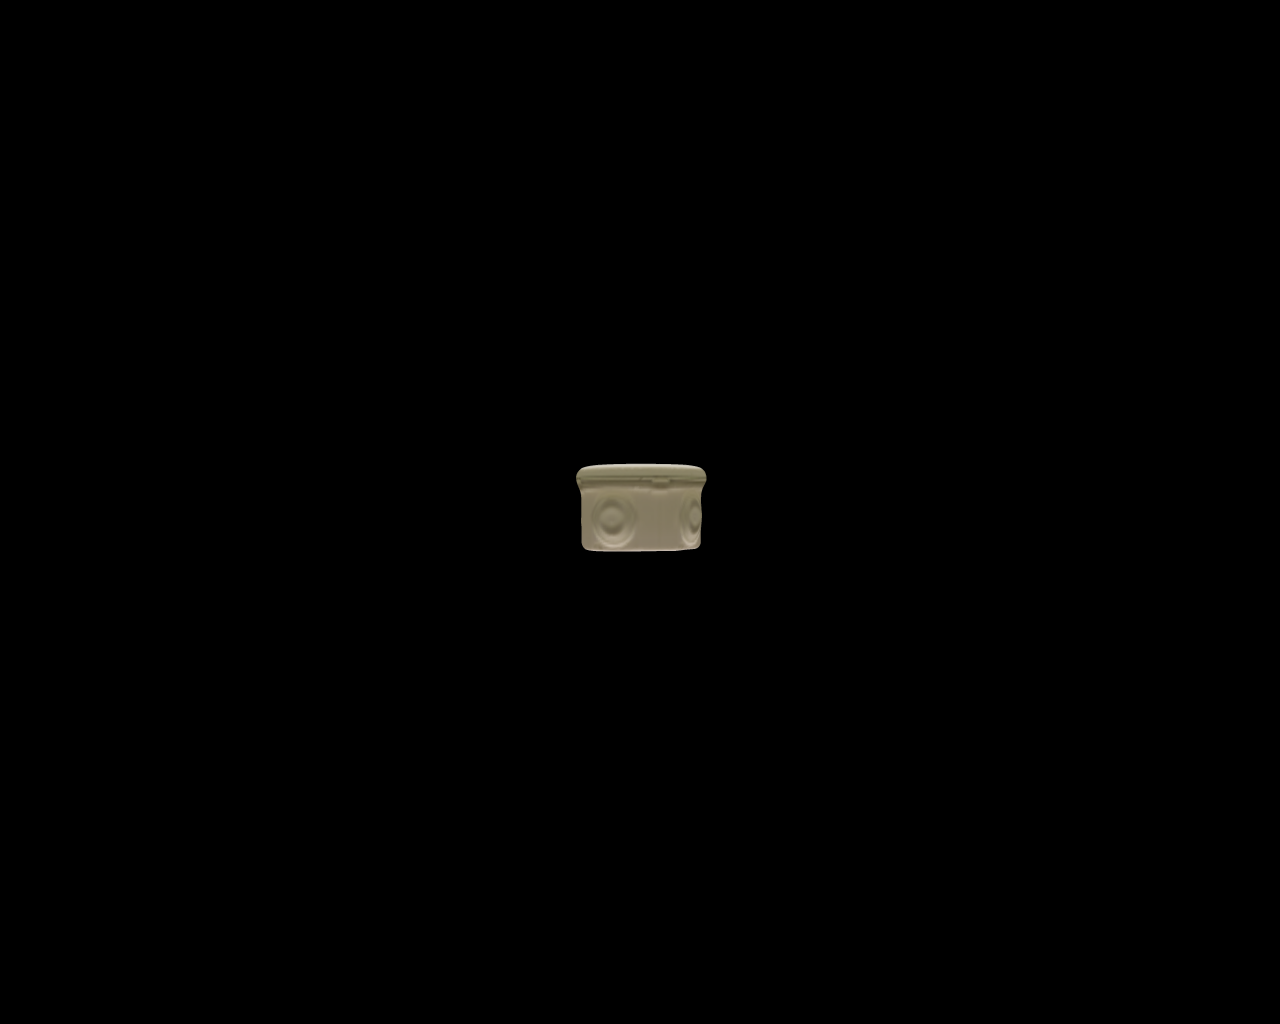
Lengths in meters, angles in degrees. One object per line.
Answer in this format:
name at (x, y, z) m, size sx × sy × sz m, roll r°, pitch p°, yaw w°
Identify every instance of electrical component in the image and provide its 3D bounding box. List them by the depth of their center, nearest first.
electrical component at (0.001, -0.003, 0.650) m, size 0.080 × 0.051 × 0.080 m, roll 0°, pitch 0°, yaw 0°
